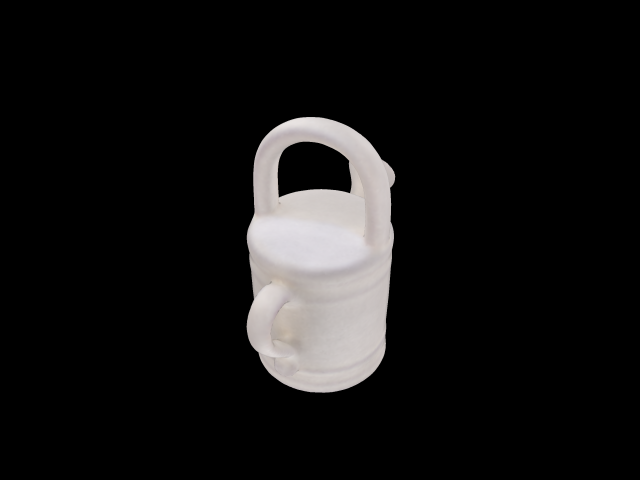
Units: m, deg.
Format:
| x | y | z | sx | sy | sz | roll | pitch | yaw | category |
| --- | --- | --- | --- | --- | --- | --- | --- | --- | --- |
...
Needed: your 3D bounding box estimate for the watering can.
| x | y | z | sx | sy | sz | roll | pitch | yaw | category |
| --- | --- | --- | --- | --- | --- | --- | --- | --- | --- |
| 0.002 | 0.001 | 0.401 | 0.101 | 0.194 | 0.173 | 3 | 38 | 4 | watering can |
